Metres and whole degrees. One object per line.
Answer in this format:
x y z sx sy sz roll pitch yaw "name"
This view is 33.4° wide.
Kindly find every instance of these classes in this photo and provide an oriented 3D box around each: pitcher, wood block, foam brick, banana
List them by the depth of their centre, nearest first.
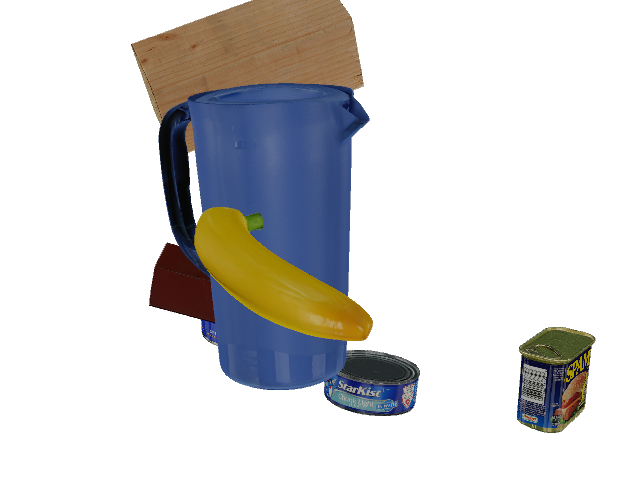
-0.037 0.014 0.678 0.069 0.037 0.198 -8 25 -21 "banana"
-0.045 -0.008 0.881 0.144 0.243 0.149 -7 15 -19 "pitcher"
-0.072 -0.176 1.074 0.206 0.091 0.090 -21 46 -8 "wood block"
-0.135 0.045 1.121 0.078 0.051 0.053 15 31 2 "foam brick"

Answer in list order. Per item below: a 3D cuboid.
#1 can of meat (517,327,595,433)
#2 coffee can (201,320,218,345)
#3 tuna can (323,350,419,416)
0.250 0.148 1.141 0.058 0.084 0.101 12 18 32 "can of meat"
-0.103 0.050 1.342 0.103 0.140 0.103 -1 25 0 "coffee can"
0.046 0.129 0.971 0.086 0.034 0.086 6 12 -2 "tuna can"
